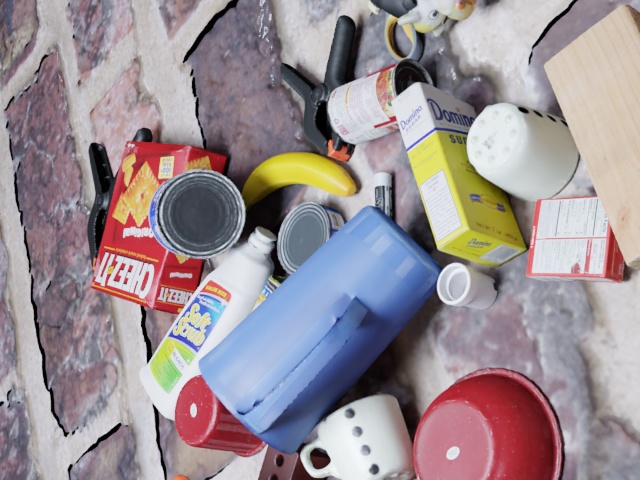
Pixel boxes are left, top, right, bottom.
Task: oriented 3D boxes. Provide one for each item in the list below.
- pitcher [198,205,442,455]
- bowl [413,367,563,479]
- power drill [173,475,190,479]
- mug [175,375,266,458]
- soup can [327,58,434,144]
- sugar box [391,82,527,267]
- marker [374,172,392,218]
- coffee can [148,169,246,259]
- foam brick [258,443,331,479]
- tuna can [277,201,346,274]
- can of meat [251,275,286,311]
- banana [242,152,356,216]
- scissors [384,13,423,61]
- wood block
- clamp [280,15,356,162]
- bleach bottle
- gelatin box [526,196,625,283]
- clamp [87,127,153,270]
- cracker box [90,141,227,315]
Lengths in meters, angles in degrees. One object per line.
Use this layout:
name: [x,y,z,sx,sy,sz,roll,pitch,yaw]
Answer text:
pitcher: [0.006,0.087,1.049,0.243,0.144,0.149,-46,50,5]
bowl: [0.138,0.193,0.970,0.162,0.055,0.162,-17,66,44]
power drill: [-0.069,0.314,1.061,0.185,0.187,0.057,24,75,48]
mug: [-0.105,0.189,1.215,0.117,0.081,0.093,-57,44,19]
soup can: [0.065,-0.147,1.148,0.102,0.068,0.068,-16,67,45]
sugar box: [0.133,-0.064,1.028,0.048,0.093,0.176,-34,55,35]
marker: [0.068,-0.013,1.138,0.020,0.020,0.121,-17,66,43]
coffee can: [-0.148,-0.030,1.265,0.140,0.102,0.103,-176,101,-78]
foam brick: [-0.031,0.257,1.135,0.053,0.051,0.078,17,90,49]
tuna can: [-0.008,0.001,1.205,0.086,0.033,0.086,-18,65,43]
can of meat: [-0.037,0.097,1.190,0.102,0.057,0.084,38,105,47]
banana: [-0.031,-0.070,1.254,0.198,0.037,0.069,-12,88,46]
scissors: [0.091,-0.287,1.203,0.096,0.016,0.202,-34,55,34]
wood block: [0.275,-0.079,0.880,0.090,0.090,0.206,-37,53,34]
clamp: [0.014,-0.174,1.235,0.120,0.039,0.171,-45,52,37]
bleach bottle: [-0.125,0.092,1.271,0.251,0.068,0.103,-60,41,17]
gelatin box: [0.230,0.000,0.948,0.089,0.030,0.073,-1,77,50]
clamp: [-0.295,-0.060,1.532,0.165,0.036,0.210,-17,66,50]
cracker box: [-0.217,-0.021,1.410,0.164,0.072,0.214,11,87,49]
